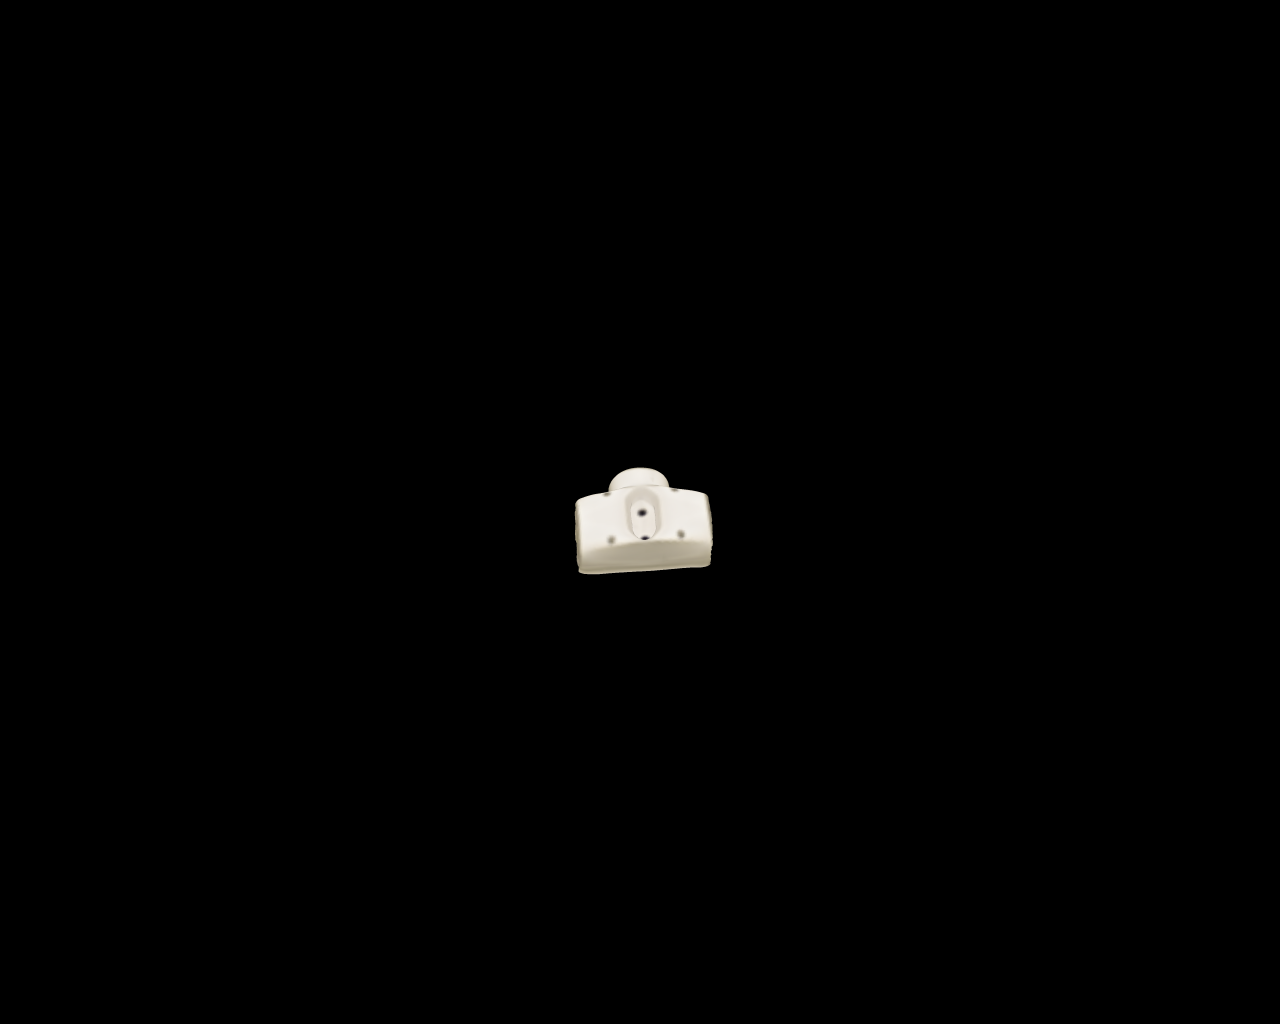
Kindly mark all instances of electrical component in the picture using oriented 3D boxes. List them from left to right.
[{"bbox_3d":[0.001,-0.003,0.650,0.077,0.079,0.043,-3,-34,-2],"label":"electrical component"}]
